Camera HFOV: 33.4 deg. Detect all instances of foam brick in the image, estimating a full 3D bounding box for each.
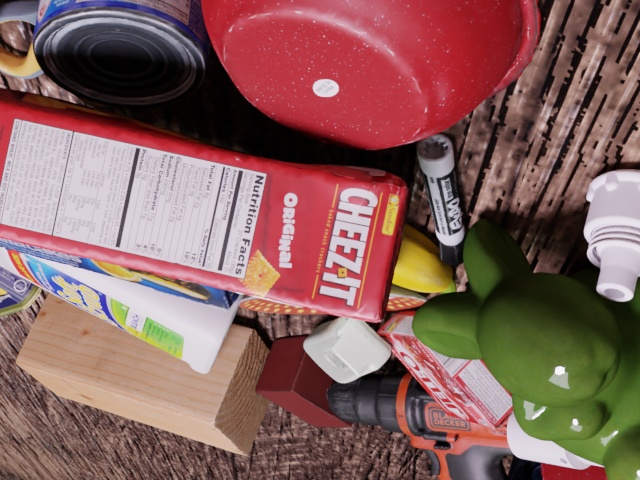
[{"bbox_3d":[-0.007,0.123,0.920,0.078,0.053,0.051,37,151,-32],"label":"foam brick"}]

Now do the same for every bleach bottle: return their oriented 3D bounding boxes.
[{"bbox_3d":[-0.186,0.020,0.836,0.251,0.068,0.103,24,156,-2],"label":"bleach bottle"}]

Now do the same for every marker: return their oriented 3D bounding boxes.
[{"bbox_3d":[0.072,-0.019,0.605,0.020,0.020,0.121,11,154,19],"label":"marker"}]

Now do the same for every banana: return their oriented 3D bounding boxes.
[{"bbox_3d":[0.004,-0.005,0.664,0.197,0.037,0.070,23,153,-6],"label":"banana"}]

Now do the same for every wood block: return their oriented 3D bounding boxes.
[{"bbox_3d":[-0.151,0.112,0.953,0.206,0.090,0.090,13,156,23],"label":"wood block"}]

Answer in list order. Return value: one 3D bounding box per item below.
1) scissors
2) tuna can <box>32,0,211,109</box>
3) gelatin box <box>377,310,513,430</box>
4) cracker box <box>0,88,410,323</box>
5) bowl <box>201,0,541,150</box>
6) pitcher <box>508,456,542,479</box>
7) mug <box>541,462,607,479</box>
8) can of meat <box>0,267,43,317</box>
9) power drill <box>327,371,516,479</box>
[{"bbox_3d":[-0.115,-0.115,0.556,0.096,0.016,0.202,33,153,-29],"label":"scissors"},{"bbox_3d":[-0.096,-0.100,0.521,0.086,0.034,0.086,2,155,1],"label":"tuna can"},{"bbox_3d":[0.089,0.091,0.754,0.089,0.030,0.073,50,165,-12],"label":"gelatin box"},{"bbox_3d":[-0.062,-0.021,0.553,0.214,0.072,0.164,12,-176,4],"label":"cracker box"},{"bbox_3d":[0.010,-0.088,0.463,0.162,0.055,0.162,18,154,9],"label":"bowl"},{"bbox_3d":[0.273,0.258,0.910,0.243,0.145,0.149,7,171,20],"label":"pitcher"},{"bbox_3d":[0.213,0.181,0.792,0.081,0.117,0.093,31,-171,-27],"label":"mug"},{"bbox_3d":[-0.289,0.020,0.920,0.083,0.057,0.102,36,151,-26],"label":"can of meat"},{"bbox_3d":[0.097,0.195,0.862,0.185,0.057,0.187,0,107,32],"label":"power drill"}]
